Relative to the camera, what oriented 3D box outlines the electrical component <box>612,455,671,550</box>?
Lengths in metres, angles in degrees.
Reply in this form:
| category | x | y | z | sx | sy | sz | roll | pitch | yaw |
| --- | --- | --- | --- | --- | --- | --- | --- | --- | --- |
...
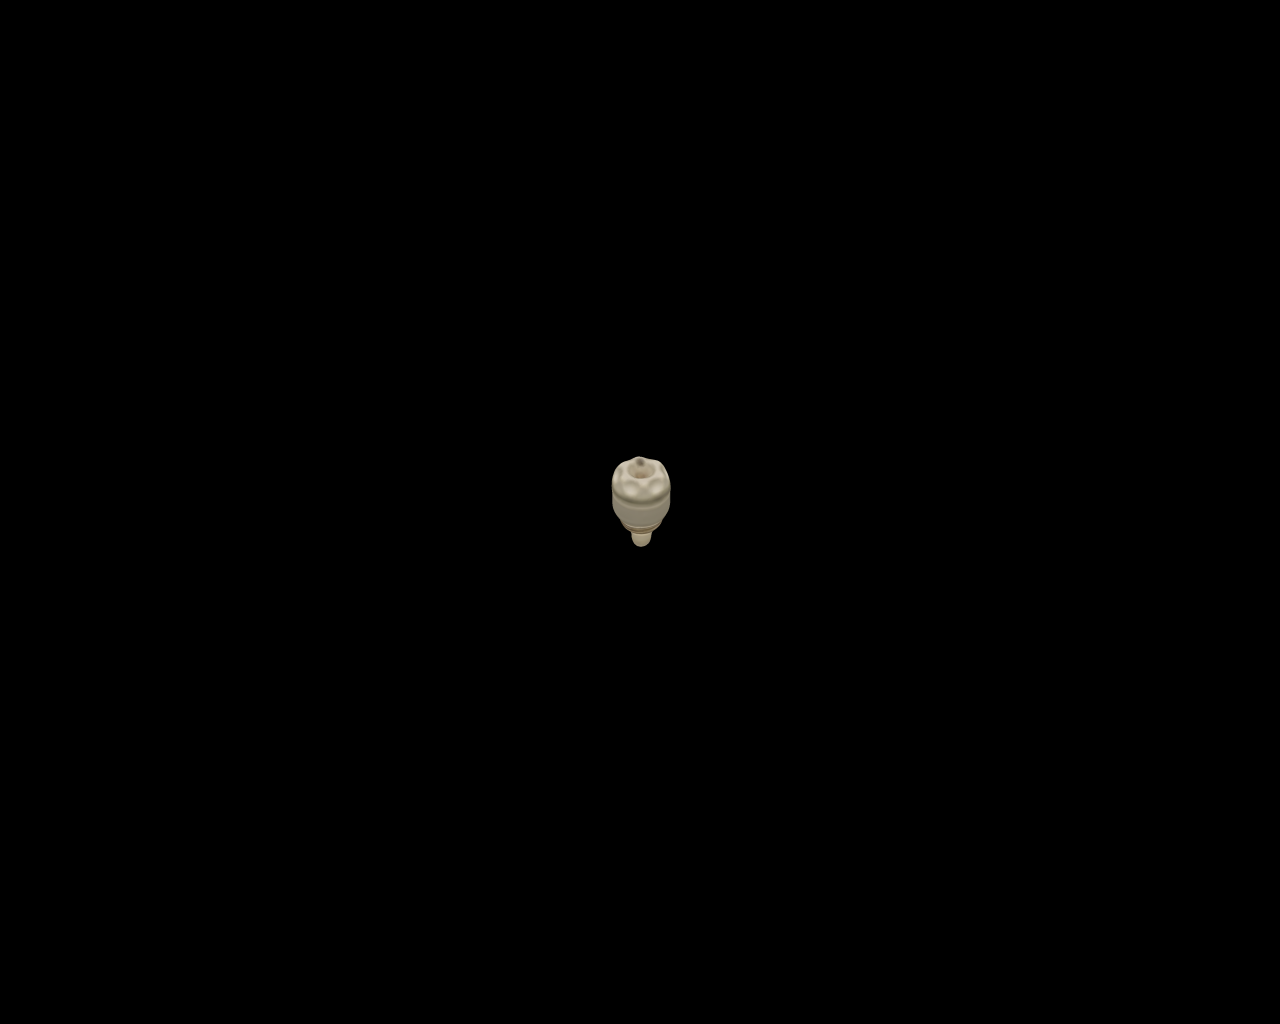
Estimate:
| category | x | y | z | sx | sy | sz | roll | pitch | yaw |
| --- | --- | --- | --- | --- | --- | --- | --- | --- | --- |
| electrical component | 0.001 | -0.003 | 0.650 | 0.035 | 0.061 | 0.035 | 0 | 42 | 0 |
